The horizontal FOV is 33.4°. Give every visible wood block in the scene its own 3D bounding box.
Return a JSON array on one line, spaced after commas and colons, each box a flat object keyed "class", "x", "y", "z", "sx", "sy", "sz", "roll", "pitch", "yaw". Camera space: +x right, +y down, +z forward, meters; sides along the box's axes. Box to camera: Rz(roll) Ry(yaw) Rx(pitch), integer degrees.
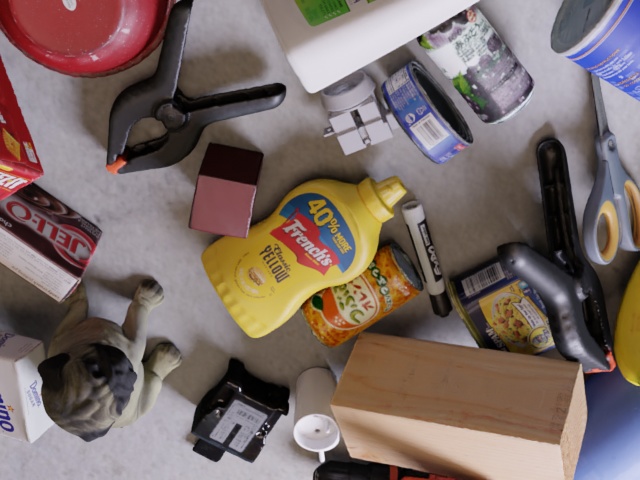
[{"class": "wood block", "x": 0.127, "y": 0.155, "z": 0.963, "sx": 0.206, "sy": 0.090, "sz": 0.091, "roll": 6, "pitch": 140, "yaw": 25}]

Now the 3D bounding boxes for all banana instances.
[{"class": "banana", "x": 0.303, "y": 0.049, "z": 0.948, "sx": 0.037, "sy": 0.070, "sz": 0.197, "roll": 35, "pitch": 70, "yaw": -41}]

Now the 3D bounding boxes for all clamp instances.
[{"class": "clamp", "x": 0.207, "y": 0.039, "z": 0.912, "sx": 0.036, "sy": 0.164, "sz": 0.210, "roll": -8, "pitch": 116, "yaw": 33}, {"class": "clamp", "x": -0.115, "y": -0.111, "z": 0.914, "sx": 0.120, "sy": 0.039, "sz": 0.172, "roll": 36, "pitch": 119, "yaw": -14}]

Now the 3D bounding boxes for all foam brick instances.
[{"class": "foam brick", "x": -0.080, "y": -0.044, "z": 0.925, "sx": 0.051, "sy": 0.078, "sz": 0.053, "roll": 12, "pitch": 116, "yaw": -4}]

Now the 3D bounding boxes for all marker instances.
[{"class": "marker", "x": 0.100, "y": 0.020, "z": 0.986, "sx": 0.020, "sy": 0.020, "sz": 0.121, "roll": -15, "pitch": 116, "yaw": 9}]

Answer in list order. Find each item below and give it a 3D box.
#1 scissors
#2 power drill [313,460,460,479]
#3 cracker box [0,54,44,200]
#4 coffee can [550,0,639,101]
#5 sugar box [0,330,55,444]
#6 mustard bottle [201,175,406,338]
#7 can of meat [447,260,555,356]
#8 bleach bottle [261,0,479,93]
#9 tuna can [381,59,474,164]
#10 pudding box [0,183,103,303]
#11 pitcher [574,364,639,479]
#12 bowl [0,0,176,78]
[{"class": "scissors", "x": 0.237, "y": -0.066, "z": 0.913, "sx": 0.016, "sy": 0.096, "sz": 0.201, "roll": 3, "pitch": 129, "yaw": 46}, {"class": "power drill", "x": 0.090, "y": 0.247, "z": 1.018, "sx": 0.184, "sy": 0.188, "sz": 0.057, "roll": 9, "pitch": 83, "yaw": -5}, {"class": "cracker box", "x": -0.353, "y": -0.080, "z": 0.872, "sx": 0.214, "sy": 0.072, "sz": 0.164, "roll": -28, "pitch": 76, "yaw": 15}, {"class": "coffee can", "x": 0.270, "y": -0.160, "z": 0.844, "sx": 0.140, "sy": 0.103, "sz": 0.103, "roll": 27, "pitch": 114, "yaw": -12}, {"class": "sugar box", "x": -0.335, "y": 0.124, "z": 0.998, "sx": 0.176, "sy": 0.048, "sz": 0.093, "roll": 11, "pitch": 119, "yaw": 25}, {"class": "mustard bottle", "x": -0.006, "y": 0.001, "z": 0.953, "sx": 0.192, "sy": 0.058, "sz": 0.096, "roll": -33, "pitch": 85, "yaw": 15}, {"class": "can of meat", "x": 0.178, "y": 0.065, "z": 0.987, "sx": 0.084, "sy": 0.057, "sz": 0.102, "roll": -28, "pitch": 114, "yaw": 12}, {"class": "bleach bottle", "x": 0.080, "y": -0.215, "z": 0.834, "sx": 0.251, "sy": 0.102, "sz": 0.068, "roll": -27, "pitch": 144, "yaw": 7}, {"class": "tuna can", "x": 0.089, "y": -0.105, "z": 0.886, "sx": 0.034, "sy": 0.086, "sz": 0.086, "roll": -36, "pitch": 111, "yaw": 19}, {"class": "pudding box", "x": -0.254, "y": -0.007, "z": 0.940, "sx": 0.113, "sy": 0.090, "sz": 0.039, "roll": 35, "pitch": 113, "yaw": -15}, {"class": "pitcher", "x": 0.330, "y": 0.153, "z": 0.985, "sx": 0.144, "sy": 0.149, "sz": 0.243, "roll": 32, "pitch": 117, "yaw": -29}, {"class": "bowl", "x": -0.199, "y": -0.200, "z": 0.861, "sx": 0.162, "sy": 0.055, "sz": 0.162, "roll": 0, "pitch": 117, "yaw": 1}]
